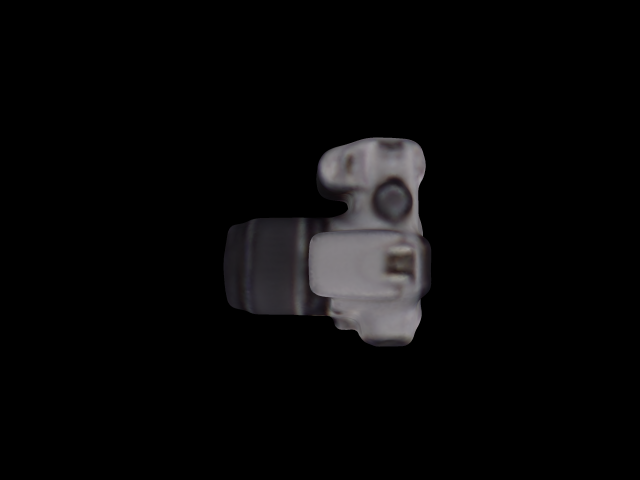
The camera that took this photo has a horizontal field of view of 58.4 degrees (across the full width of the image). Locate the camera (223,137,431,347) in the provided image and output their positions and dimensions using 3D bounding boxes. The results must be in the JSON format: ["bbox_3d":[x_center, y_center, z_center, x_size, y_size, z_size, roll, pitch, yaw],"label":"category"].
[{"bbox_3d":[0.004,0.001,0.400,0.137,0.101,0.143,0,86,0],"label":"camera"}]
